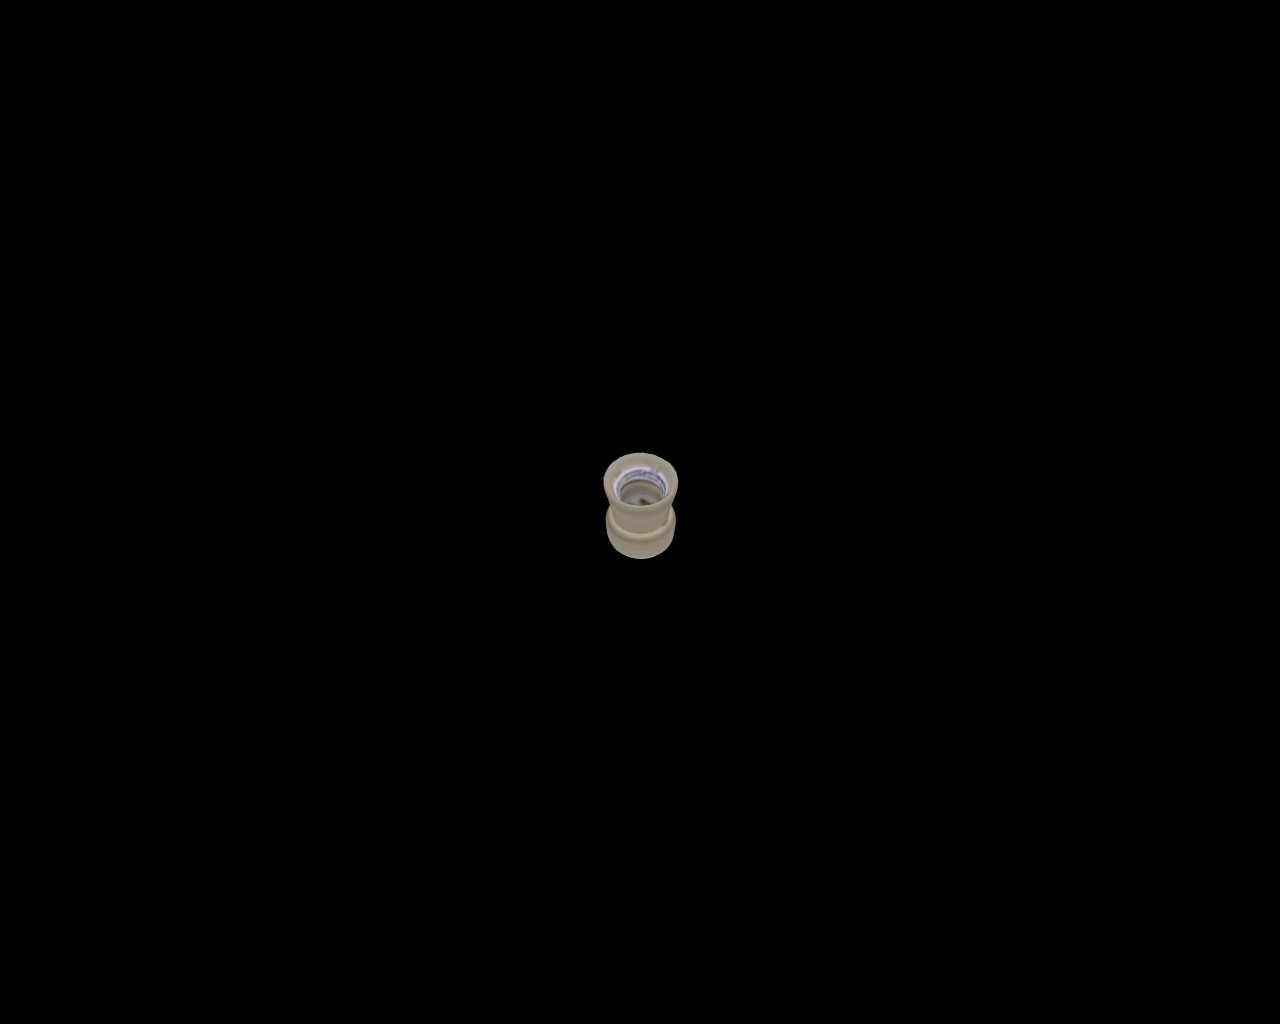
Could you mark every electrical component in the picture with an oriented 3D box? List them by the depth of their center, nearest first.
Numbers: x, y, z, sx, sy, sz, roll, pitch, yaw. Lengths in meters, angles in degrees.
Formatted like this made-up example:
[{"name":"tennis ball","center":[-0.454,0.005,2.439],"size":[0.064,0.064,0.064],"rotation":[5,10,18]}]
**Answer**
[{"name":"electrical component","center":[0.001,-0.003,0.650],"size":[0.045,0.045,0.055],"rotation":[0,-38,0]}]
